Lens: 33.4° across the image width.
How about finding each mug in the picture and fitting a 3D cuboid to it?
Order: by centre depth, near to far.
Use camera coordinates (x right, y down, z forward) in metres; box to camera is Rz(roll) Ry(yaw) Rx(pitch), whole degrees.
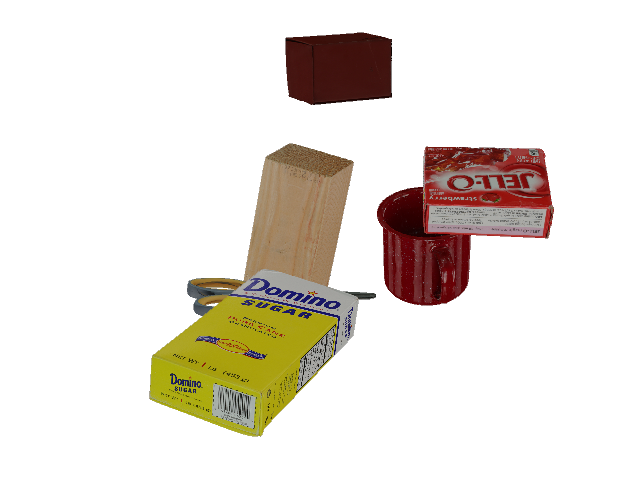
[{"bbox_3d":[0.103,0.013,0.997,0.093,0.081,0.117,-10,34,-11],"label":"mug"}]

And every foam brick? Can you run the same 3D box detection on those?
[{"bbox_3d":[0.016,-0.147,0.908,0.078,0.051,0.053,-9,20,-25],"label":"foam brick"}]

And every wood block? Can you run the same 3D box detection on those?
[{"bbox_3d":[-0.032,-0.006,1.343,0.090,0.206,0.090,18,23,15],"label":"wood block"}]

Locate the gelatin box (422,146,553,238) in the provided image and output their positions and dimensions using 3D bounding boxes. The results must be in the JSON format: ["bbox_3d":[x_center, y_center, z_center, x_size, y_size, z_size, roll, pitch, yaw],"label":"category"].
[{"bbox_3d":[0.118,-0.036,0.761,0.089,0.030,0.073,2,38,5],"label":"gelatin box"}]

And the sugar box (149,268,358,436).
[{"bbox_3d":[-0.046,0.080,0.830,0.093,0.048,0.176,16,29,19],"label":"sugar box"}]

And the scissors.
[{"bbox_3d":[-0.046,0.064,1.123,0.202,0.016,0.096,5,20,8],"label":"scissors"}]
